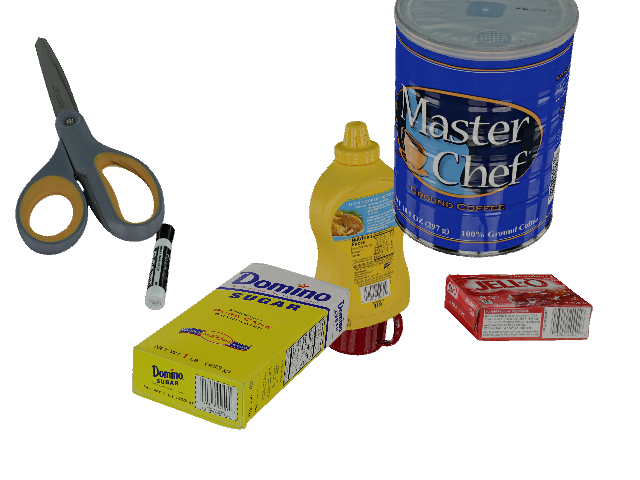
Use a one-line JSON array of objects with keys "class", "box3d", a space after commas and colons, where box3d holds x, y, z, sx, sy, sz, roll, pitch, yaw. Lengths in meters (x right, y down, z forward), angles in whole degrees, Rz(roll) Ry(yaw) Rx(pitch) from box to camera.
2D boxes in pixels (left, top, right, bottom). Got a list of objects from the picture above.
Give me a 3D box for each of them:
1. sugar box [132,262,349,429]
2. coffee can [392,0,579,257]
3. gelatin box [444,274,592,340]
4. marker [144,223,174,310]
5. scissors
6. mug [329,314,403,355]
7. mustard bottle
[{"class": "sugar box", "box3d": [-0.055, 0.073, 0.813, 0.093, 0.048, 0.176, 16, 28, 21]}, {"class": "coffee can", "box3d": [0.095, -0.076, 0.640, 0.103, 0.140, 0.103, -2, 38, 1]}, {"class": "gelatin box", "box3d": [0.145, 0.048, 0.793, 0.089, 0.030, 0.073, 1, 16, -12]}, {"class": "marker", "box3d": [-0.159, 0.023, 1.060, 0.020, 0.020, 0.121, 0, 37, -2]}, {"class": "scissors", "box3d": [-0.171, -0.059, 0.675, 0.096, 0.016, 0.202, -30, 55, -22]}, {"class": "mug", "box3d": [0.054, 0.096, 1.347, 0.117, 0.081, 0.093, 20, 29, 32]}, {"class": "mustard bottle", "box3d": [0.036, -0.016, 0.989, 0.096, 0.192, 0.058, -15, 26, -26]}]
